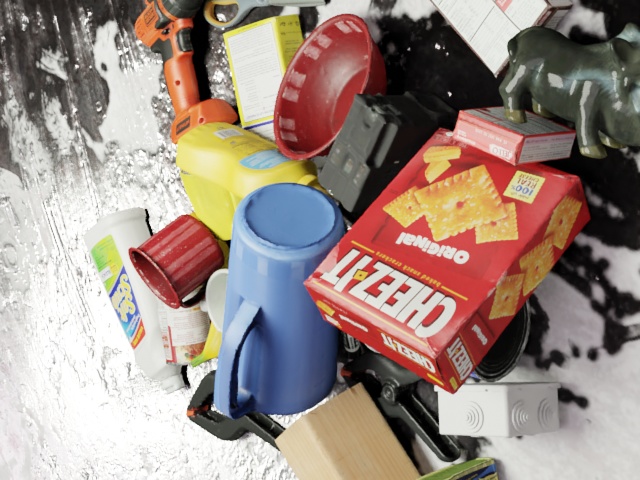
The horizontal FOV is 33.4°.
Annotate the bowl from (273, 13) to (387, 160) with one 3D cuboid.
[{"bbox_3d":[0.020,-0.150,1.109,0.162,0.055,0.162,-32,48,43],"label":"bowl"}]

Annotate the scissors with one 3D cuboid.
[{"bbox_3d":[-0.070,-0.296,1.223,0.202,0.016,0.096,-5,96,46],"label":"scissors"}]

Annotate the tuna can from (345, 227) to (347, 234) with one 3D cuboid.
[{"bbox_3d":[-0.008,0.001,1.216,0.086,0.033,0.086,13,109,44],"label":"tuna can"}]

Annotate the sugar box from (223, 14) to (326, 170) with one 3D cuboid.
[{"bbox_3d":[-0.050,-0.160,1.214,0.094,0.048,0.176,-6,99,47],"label":"sugar box"}]

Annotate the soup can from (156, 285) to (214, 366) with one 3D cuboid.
[{"bbox_3d":[-0.174,0.107,1.390,0.069,0.068,0.102,-3,97,46],"label":"soup can"}]

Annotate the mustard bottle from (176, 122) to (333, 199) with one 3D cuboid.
[{"bbox_3d":[-0.060,-0.072,1.146,0.192,0.096,0.058,26,118,37],"label":"mustard bottle"}]

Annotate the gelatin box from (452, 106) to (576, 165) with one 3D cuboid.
[{"bbox_3d":[0.175,-0.094,0.961,0.073,0.089,0.030,30,118,38],"label":"gelatin box"}]

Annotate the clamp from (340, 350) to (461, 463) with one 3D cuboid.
[{"bbox_3d":[0.090,0.152,1.146,0.172,0.039,0.120,25,113,41],"label":"clamp"}]

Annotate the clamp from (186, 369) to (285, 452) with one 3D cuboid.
[{"bbox_3d":[-0.104,0.197,1.360,0.210,0.036,0.164,-10,92,47],"label":"clamp"}]

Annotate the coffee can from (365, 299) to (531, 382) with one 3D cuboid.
[{"bbox_3d":[0.120,0.075,1.050,0.141,0.102,0.103,10,107,44],"label":"coffee can"}]

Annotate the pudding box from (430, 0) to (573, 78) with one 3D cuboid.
[{"bbox_3d":[0.163,-0.220,0.982,0.113,0.039,0.090,56,133,23],"label":"pudding box"}]

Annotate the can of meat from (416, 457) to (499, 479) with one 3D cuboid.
[{"bbox_3d":[0.143,0.272,1.075,0.058,0.101,0.084,-19,83,47],"label":"can of meat"}]

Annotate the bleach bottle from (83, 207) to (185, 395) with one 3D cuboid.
[{"bbox_3d":[-0.240,0.088,1.460,0.103,0.067,0.251,-31,80,45],"label":"bleach bottle"}]

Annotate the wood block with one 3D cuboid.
[{"bbox_3d":[0.051,0.273,1.153,0.206,0.090,0.090,57,147,13],"label":"wood block"}]

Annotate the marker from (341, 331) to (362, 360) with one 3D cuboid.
[{"bbox_3d":[0.032,0.102,1.126,0.020,0.020,0.121,55,171,22],"label":"marker"}]

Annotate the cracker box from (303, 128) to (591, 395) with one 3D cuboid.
[{"bbox_3d":[0.115,0.009,0.968,0.164,0.213,0.072,27,158,39],"label":"cracker box"}]

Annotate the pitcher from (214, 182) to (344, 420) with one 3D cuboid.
[{"bbox_3d":[-0.044,0.067,1.097,0.243,0.145,0.149,95,166,-45],"label":"pitcher"}]

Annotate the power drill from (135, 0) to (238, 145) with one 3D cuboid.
[{"bbox_3d":[-0.156,-0.220,1.285,0.185,0.057,0.187,-24,80,60],"label":"power drill"}]

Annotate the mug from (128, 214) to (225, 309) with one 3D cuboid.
[{"bbox_3d":[-0.165,0.031,1.285,0.093,0.081,0.117,25,147,46],"label":"mug"}]

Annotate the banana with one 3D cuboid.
[{"bbox_3d":[-0.132,0.063,1.341,0.037,0.069,0.198,148,121,-88],"label":"banana"}]
